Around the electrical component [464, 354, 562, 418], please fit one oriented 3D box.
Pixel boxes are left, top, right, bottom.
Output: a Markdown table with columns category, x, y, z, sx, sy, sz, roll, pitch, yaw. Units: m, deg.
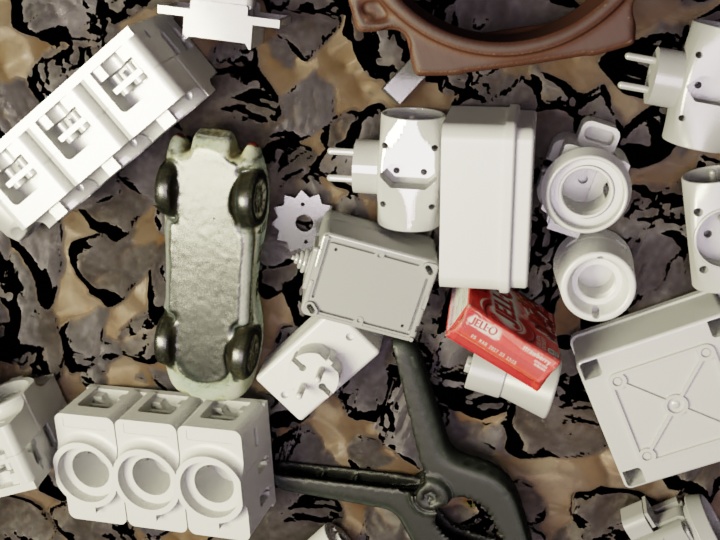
| category | x | y | z | sx | sy | sz | roll | pitch | yaw |
| --- | --- | --- | --- | --- | --- | --- | --- | --- | --- |
| electrical component | 0.108 | 0.076 | 0.774 | 0.065 | 0.044 | 0.044 | 16 | 111 | 7 |

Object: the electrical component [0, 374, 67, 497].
| category | x | y | z | sx | sy | sz | roll | pitch | yaw |
| --- | --- | --- | --- | --- | --- | --- | --- | --- | --- |
| electrical component | -0.307 | 0.134 | 0.822 | 0.150 | 0.089 | 0.061 | -15 | 107 | 12 |

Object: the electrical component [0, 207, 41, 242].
| category | x | y | z | sx | sy | sz | roll | pitch | yaw |
| --- | --- | --- | --- | --- | --- | --- | --- | --- | --- |
| electrical component | -0.256 | -0.054 | 0.773 | 0.062 | 0.043 | 0.043 | 39 | 110 | -6 |

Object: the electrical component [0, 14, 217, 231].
| category | x | y | z | sx | sy | sz | roll | pitch | yaw |
| --- | --- | --- | --- | --- | --- | --- | --- | --- | --- |
| electrical component | -0.174 | -0.097 | 0.722 | 0.150 | 0.089 | 0.061 | -36 | 101 | 18 |

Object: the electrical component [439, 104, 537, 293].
| category | x | y | z | sx | sy | sz | roll | pitch | yaw |
| --- | --- | --- | --- | --- | --- | --- | --- | --- | --- |
| electrical component | 0.085 | -0.049 | 0.712 | 0.057 | 0.078 | 0.113 | 3 | 110 | 10 |

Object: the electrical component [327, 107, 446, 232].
| category | x | y | z | sx | sy | sz | roll | pitch | yaw |
| --- | --- | --- | --- | --- | --- | --- | --- | --- | --- |
| electrical component | 0.017 | -0.070 | 0.732 | 0.079 | 0.043 | 0.077 | 4 | 110 | 6 |

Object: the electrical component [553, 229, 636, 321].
| category | x | y | z | sx | sy | sz | roll | pitch | yaw |
| --- | --- | --- | --- | --- | --- | --- | --- | --- | --- |
| electrical component | 0.161 | 0.004 | 0.737 | 0.055 | 0.047 | 0.055 | 2 | 110 | 7 |

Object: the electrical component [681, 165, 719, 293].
| category | x | y | z | sx | sy | sz | roll | pitch | yaw |
| --- | --- | --- | --- | --- | --- | --- | --- | --- | --- |
| electrical component | 0.258 | -0.030 | 0.714 | 0.079 | 0.044 | 0.077 | -8 | 108 | 10 |

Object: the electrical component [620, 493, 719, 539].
| category | x | y | z | sx | sy | sz | roll | pitch | yaw |
| --- | --- | --- | --- | --- | --- | --- | --- | --- | --- |
| electrical component | 0.237 | 0.199 | 0.792 | 0.057 | 0.058 | 0.078 | -29 | 103 | 19 |

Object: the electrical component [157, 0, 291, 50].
| category | x | y | z | sx | sy | sz | roll | pitch | yaw |
| --- | --- | --- | --- | --- | --- | --- | --- | --- | --- |
| electrical component | -0.087 | -0.181 | 0.707 | 0.081 | 0.042 | 0.063 | 8 | 109 | 4 |

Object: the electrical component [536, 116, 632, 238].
| category | x | y | z | sx | sy | sz | roll | pitch | yaw |
| --- | --- | --- | --- | --- | --- | --- | --- | --- | --- |
| electrical component | 0.148 | -0.057 | 0.712 | 0.058 | 0.057 | 0.078 | 18 | 111 | 1 |

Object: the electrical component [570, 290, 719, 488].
| category | x | y | z | sx | sy | sz | roll | pitch | yaw |
| --- | --- | --- | --- | --- | --- | --- | --- | --- | --- |
| electrical component | 0.217 | 0.082 | 0.753 | 0.109 | 0.056 | 0.108 | -21 | 106 | 14 |

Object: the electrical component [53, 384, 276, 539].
| category | x | y | z | sx | sy | sz | roll | pitch | yaw |
| --- | --- | --- | --- | --- | --- | --- | --- | --- | --- |
| electrical component | -0.147 | 0.144 | 0.807 | 0.150 | 0.061 | 0.089 | 3 | 110 | 16 |

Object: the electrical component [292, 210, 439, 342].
| category | x | y | z | sx | sy | sz | roll | pitch | yaw |
| --- | --- | --- | --- | --- | --- | --- | --- | --- | --- |
| electrical component | 0.000 | 0.000 | 0.744 | 0.096 | 0.061 | 0.061 | 15 | 111 | -6 |

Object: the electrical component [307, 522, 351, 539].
| category | x | y | z | sx | sy | sz | roll | pitch | yaw |
| --- | --- | --- | --- | --- | --- | --- | --- | --- | --- |
| electrical component | -0.036 | 0.231 | 0.848 | 0.044 | 0.044 | 0.065 | 44 | 104 | -9 |

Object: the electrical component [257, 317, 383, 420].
| category | x | y | z | sx | sy | sz | roll | pitch | yaw |
| --- | --- | --- | --- | --- | --- | --- | --- | --- | --- |
| electrical component | -0.031 | 0.069 | 0.770 | 0.047 | 0.075 | 0.083 | 45 | 109 | -9 |

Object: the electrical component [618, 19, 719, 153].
| category | x | y | z | sx | sy | sz | roll | pitch | yaw |
| --- | --- | --- | --- | --- | --- | --- | --- | --- | --- |
| electrical component | 0.207 | -0.121 | 0.689 | 0.079 | 0.043 | 0.077 | 11 | 111 | 3 |
